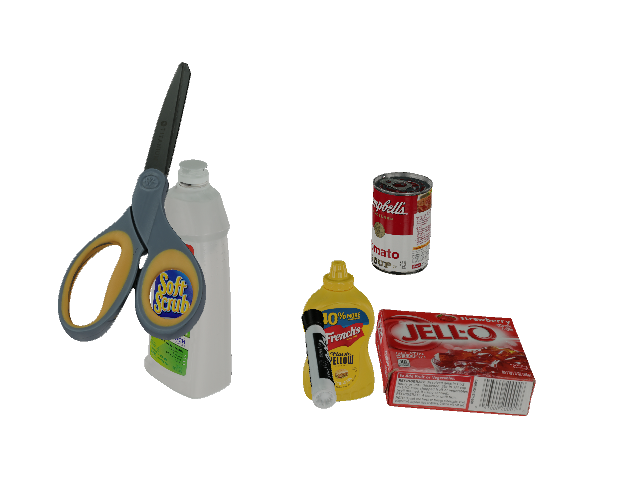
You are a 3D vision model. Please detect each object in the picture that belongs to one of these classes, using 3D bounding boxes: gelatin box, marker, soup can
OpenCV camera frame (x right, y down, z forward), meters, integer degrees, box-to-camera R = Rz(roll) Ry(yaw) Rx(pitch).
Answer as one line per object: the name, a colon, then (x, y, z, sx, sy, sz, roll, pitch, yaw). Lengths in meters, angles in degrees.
gelatin box: (0.081, 0.074, 0.662, 0.089, 0.030, 0.073, 5, 25, -4)
marker: (-0.002, 0.093, 0.872, 0.020, 0.020, 0.121, 0, 29, -5)
soup can: (0.093, -0.020, 1.227, 0.068, 0.102, 0.068, 0, 24, 0)

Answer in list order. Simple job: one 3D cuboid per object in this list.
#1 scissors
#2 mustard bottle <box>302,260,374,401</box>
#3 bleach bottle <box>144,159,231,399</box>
scissors: (-0.090, -0.021, 0.661, 0.096, 0.201, 0.016, 21, -24, 14)
mustard bottle: (0.024, 0.119, 1.430, 0.096, 0.192, 0.058, -2, 18, -6)
bleach bottle: (-0.138, 0.036, 1.115, 0.067, 0.251, 0.103, -20, 33, -40)
